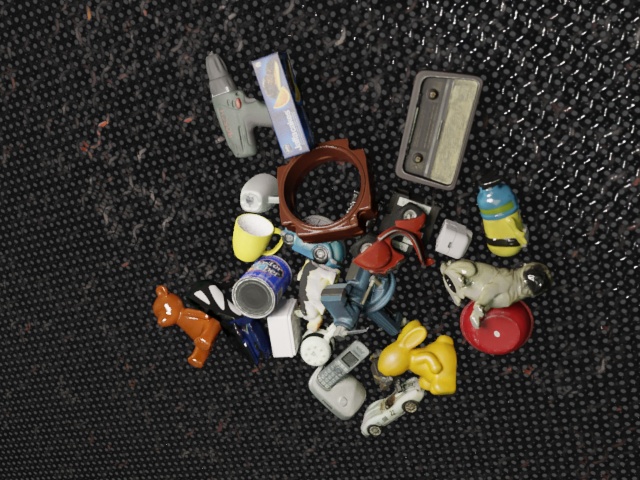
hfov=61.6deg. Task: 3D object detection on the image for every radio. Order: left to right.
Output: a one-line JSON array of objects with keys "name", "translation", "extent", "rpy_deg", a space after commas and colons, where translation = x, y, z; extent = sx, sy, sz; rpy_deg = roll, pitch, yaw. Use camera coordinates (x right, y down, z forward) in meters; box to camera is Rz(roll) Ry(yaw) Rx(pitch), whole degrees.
[{"name": "radio", "translation": [0.237, -0.227, 1.090], "extent": [0.131, 0.073, 0.229], "rpy_deg": [13, 111, 9]}]

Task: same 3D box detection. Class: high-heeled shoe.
[{"name": "high-heeled shoe", "translation": [-0.234, 0.209, 1.311], "extent": [0.086, 0.145, 0.248], "rpy_deg": [-12, 97, 45]}]

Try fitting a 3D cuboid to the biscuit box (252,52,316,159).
[{"name": "biscuit box", "translation": [-0.069, -0.268, 1.076], "extent": [0.063, 0.059, 0.202], "rpy_deg": [-14, 104, 20]}]

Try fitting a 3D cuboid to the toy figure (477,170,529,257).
[{"name": "toy figure", "translation": [0.373, -0.051, 1.116], "extent": [0.089, 0.082, 0.180], "rpy_deg": [-14, 113, 37]}]

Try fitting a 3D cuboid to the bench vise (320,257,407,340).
[{"name": "bench vise", "translation": [0.115, 0.148, 1.199], "extent": [0.129, 0.224, 0.240], "rpy_deg": [-19, 132, 37]}]

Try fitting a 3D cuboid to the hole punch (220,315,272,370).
[{"name": "hole punch", "translation": [-0.161, 0.220, 1.262], "extent": [0.092, 0.116, 0.142], "rpy_deg": [-31, 114, -23]}]

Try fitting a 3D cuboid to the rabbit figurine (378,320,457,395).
[{"name": "rabbit figurine", "translation": [0.220, 0.271, 1.229], "extent": [0.173, 0.122, 0.162], "rpy_deg": [3, 95, -1]}]

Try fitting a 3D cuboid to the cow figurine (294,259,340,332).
[{"name": "cow figurine", "translation": [-0.019, 0.133, 1.276], "extent": [0.098, 0.068, 0.167], "rpy_deg": [21, 106, 12]}]

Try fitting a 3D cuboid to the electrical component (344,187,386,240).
[{"name": "electrical component", "translation": [0.092, -0.052, 1.200], "extent": [0.075, 0.048, 0.119], "rpy_deg": [25, 111, 5]}]

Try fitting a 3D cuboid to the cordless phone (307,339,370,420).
[{"name": "cordless phone", "translation": [0.075, 0.336, 1.321], "extent": [0.146, 0.089, 0.184], "rpy_deg": [44, 108, -4]}]

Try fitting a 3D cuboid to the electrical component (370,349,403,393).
[{"name": "electrical component", "translation": [0.155, 0.313, 1.286], "extent": [0.078, 0.102, 0.045], "rpy_deg": [6, 128, -10]}]

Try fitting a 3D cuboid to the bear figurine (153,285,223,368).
[{"name": "bear figurine", "translation": [-0.349, 0.210, 1.354], "extent": [0.196, 0.132, 0.120], "rpy_deg": [27, 128, -4]}]

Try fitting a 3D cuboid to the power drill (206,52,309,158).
[{"name": "power drill", "translation": [-0.133, -0.297, 1.153], "extent": [0.207, 0.086, 0.231], "rpy_deg": [-5, 106, 11]}]

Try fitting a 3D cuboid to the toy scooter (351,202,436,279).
[{"name": "toy scooter", "translation": [0.163, 0.021, 1.127], "extent": [0.184, 0.075, 0.135], "rpy_deg": [-37, 90, 12]}]

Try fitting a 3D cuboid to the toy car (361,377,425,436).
[{"name": "toy car", "translation": [0.176, 0.412, 1.325], "extent": [0.202, 0.073, 0.056], "rpy_deg": [-41, 99, 22]}]

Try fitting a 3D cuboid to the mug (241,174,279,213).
[{"name": "mug", "translation": [-0.127, -0.095, 1.205], "extent": [0.110, 0.107, 0.080], "rpy_deg": [13, 113, 11]}]

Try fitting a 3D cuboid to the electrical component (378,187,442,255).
[{"name": "electrical component", "translation": [0.192, -0.037, 1.176], "extent": [0.115, 0.058, 0.134], "rpy_deg": [22, 113, 8]}]

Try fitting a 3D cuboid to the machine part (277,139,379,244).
[{"name": "machine part", "translation": [0.015, -0.101, 1.132], "extent": [0.202, 0.087, 0.201], "rpy_deg": [-10, 74, 17]}]

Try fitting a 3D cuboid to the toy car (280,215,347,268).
[{"name": "toy car", "translation": [-0.003, -0.004, 1.219], "extent": [0.162, 0.109, 0.103], "rpy_deg": [27, 88, 21]}]

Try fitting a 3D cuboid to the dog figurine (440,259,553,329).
[{"name": "dog figurine", "translation": [0.381, 0.077, 1.165], "extent": [0.190, 0.121, 0.172], "rpy_deg": [-30, 73, -8]}]
